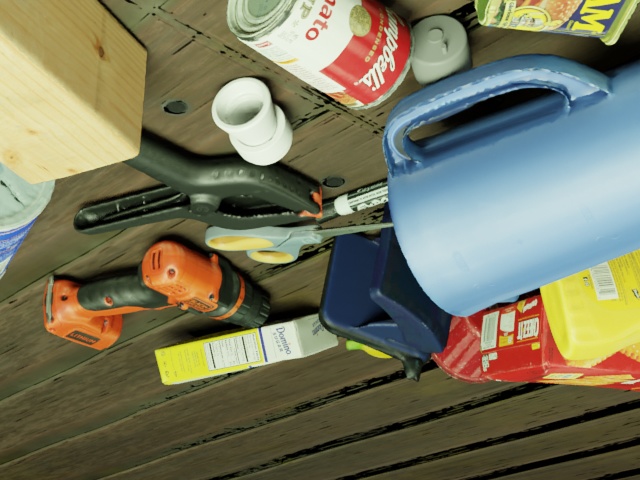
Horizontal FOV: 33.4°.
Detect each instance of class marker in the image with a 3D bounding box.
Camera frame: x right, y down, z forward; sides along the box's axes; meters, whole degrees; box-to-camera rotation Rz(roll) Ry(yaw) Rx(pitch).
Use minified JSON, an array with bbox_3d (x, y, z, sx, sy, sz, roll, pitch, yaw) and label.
[{"bbox_3d":[0.043,-0.037,0.905,0.121,0.020,0.020,-18,149,31],"label":"marker"}]

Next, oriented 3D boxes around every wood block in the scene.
[{"bbox_3d":[-0.198,-0.126,0.643,0.090,0.091,0.206,-12,151,21],"label":"wood block"}]

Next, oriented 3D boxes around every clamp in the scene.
[{"bbox_3d":[-0.104,-0.037,0.883,0.209,0.036,0.165,9,153,-19],"label":"clamp"}]

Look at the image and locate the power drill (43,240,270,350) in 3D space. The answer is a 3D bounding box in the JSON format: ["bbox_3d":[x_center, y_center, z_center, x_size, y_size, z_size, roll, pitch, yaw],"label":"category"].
[{"bbox_3d":[-0.163,0.061,1.060,0.188,0.057,0.184,-16,152,24],"label":"power drill"}]

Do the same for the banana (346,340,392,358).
[{"bbox_3d":[0.068,0.090,1.141,0.069,0.037,0.198,0,154,-3],"label":"banana"}]

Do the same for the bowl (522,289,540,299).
[{"bbox_3d":[0.246,0.030,1.005,0.162,0.055,0.162,0,154,0],"label":"bowl"}]

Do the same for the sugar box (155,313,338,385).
[{"bbox_3d":[-0.079,0.115,1.149,0.176,0.048,0.093,-17,176,25],"label":"sugar box"}]

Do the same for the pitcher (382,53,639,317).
[{"bbox_3d":[0.169,-0.051,0.704,0.243,0.145,0.149,-22,168,32],"label":"pitcher"}]

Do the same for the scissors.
[{"bbox_3d":[-0.006,0.001,0.949,0.202,0.016,0.096,-1,162,25],"label":"scissors"}]

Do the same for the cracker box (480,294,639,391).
[{"bbox_3d":[0.270,0.099,0.960,0.213,0.072,0.164,7,168,-9],"label":"cracker box"}]

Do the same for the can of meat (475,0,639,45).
[{"bbox_3d":[0.141,-0.163,0.615,0.084,0.057,0.102,5,152,-5],"label":"can of meat"}]

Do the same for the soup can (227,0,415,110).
[{"bbox_3d":[0.001,-0.132,0.660,0.069,0.068,0.102,-23,146,37],"label":"soup can"}]

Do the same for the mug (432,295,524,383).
[{"bbox_3d":[0.173,0.082,1.086,0.117,0.093,0.082,-23,159,-28],"label":"mug"}]

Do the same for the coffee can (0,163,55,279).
[{"bbox_3d":[-0.273,-0.027,0.826,0.102,0.103,0.141,12,151,-25],"label":"coffee can"}]

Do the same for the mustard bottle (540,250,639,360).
[{"bbox_3d":[0.276,0.036,0.844,0.191,0.096,0.058,-7,150,-4],"label":"mustard bottle"}]
